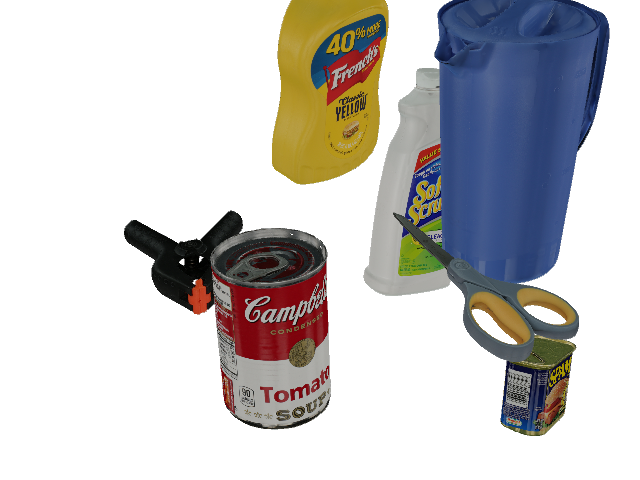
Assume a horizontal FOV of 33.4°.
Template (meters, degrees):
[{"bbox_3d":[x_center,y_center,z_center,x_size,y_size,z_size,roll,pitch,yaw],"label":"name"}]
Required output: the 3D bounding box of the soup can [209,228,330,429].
[{"bbox_3d":[-0.029,0.053,0.639,0.068,0.102,0.068,-2,27,1],"label":"soup can"}]

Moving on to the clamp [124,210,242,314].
[{"bbox_3d":[-0.117,0.015,1.040,0.120,0.039,0.172,-16,33,-15],"label":"clamp"}]

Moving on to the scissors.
[{"bbox_3d":[0.130,0.028,0.837,0.096,0.016,0.202,-2,32,-14],"label":"scissors"}]

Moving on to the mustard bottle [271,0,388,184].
[{"bbox_3d":[0.010,-0.141,0.814,0.096,0.192,0.058,-27,48,-33],"label":"mustard bottle"}]

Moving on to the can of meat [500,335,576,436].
[{"bbox_3d":[0.240,0.160,1.183,0.058,0.084,0.101,12,16,30],"label":"can of meat"}]

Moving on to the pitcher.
[{"bbox_3d":[0.175,-0.091,0.944,0.149,0.243,0.145,4,31,8],"label":"pitcher"}]

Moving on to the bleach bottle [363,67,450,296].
[{"bbox_3d":[0.107,-0.067,1.203,0.102,0.251,0.068,-7,22,-25],"label":"bleach bottle"}]
